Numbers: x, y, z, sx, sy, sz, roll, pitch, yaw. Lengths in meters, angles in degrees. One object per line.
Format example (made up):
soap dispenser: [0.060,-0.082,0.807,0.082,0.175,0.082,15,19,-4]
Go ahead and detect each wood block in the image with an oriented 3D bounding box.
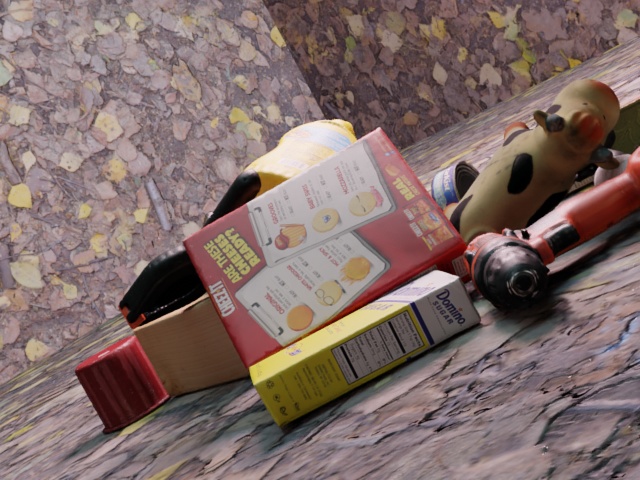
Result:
wood block: [-0.102,0.098,1.154,0.090,0.091,0.207,-33,6,-39]

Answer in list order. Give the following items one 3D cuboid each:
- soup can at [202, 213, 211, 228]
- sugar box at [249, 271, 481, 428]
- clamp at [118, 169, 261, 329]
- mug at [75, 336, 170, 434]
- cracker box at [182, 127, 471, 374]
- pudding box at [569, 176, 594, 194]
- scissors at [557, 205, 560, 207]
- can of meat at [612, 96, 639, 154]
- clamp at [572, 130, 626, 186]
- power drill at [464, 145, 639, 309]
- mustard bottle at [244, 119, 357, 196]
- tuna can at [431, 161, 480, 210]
soup can: [-0.077,0.006,1.178,0.102,0.068,0.068,4,-2,-13]
sugar box: [0.032,0.082,0.840,0.176,0.048,0.093,-30,5,-5]
clamp: [-0.111,0.020,1.089,0.210,0.036,0.164,-40,-25,10]
mug: [-0.232,0.165,1.239,0.093,0.081,0.117,-30,5,-16]
cracker box: [0.007,0.018,0.958,0.213,0.164,0.072,-31,-39,-1]
pudding box: [0.268,-0.075,1.185,0.090,0.039,0.113,-28,3,11]
scissors: [0.282,-0.050,0.982,0.202,0.016,0.096,-28,6,33]
can of meat: [0.347,-0.125,1.154,0.102,0.057,0.084,-27,2,9]
clamp: [0.261,-0.079,1.049,0.120,0.039,0.171,-25,22,37]
power drill: [0.198,-0.011,0.802,0.187,0.057,0.184,-28,5,3]
mustard bottle: [-0.007,-0.091,1.221,0.096,0.058,0.191,17,36,18]
tuna can: [0.158,-0.040,1.161,0.034,0.086,0.086,-27,5,32]
